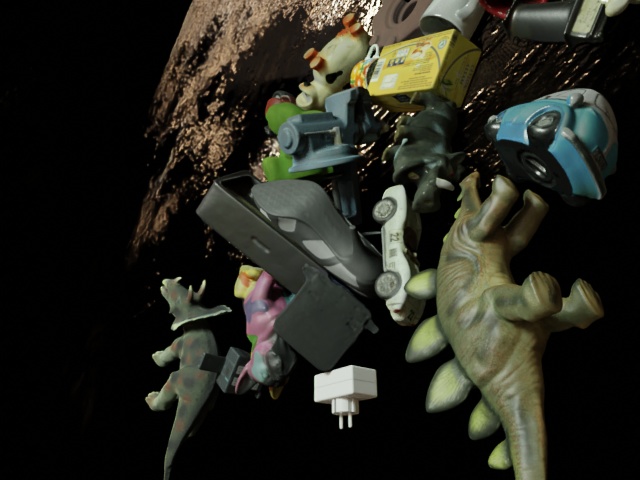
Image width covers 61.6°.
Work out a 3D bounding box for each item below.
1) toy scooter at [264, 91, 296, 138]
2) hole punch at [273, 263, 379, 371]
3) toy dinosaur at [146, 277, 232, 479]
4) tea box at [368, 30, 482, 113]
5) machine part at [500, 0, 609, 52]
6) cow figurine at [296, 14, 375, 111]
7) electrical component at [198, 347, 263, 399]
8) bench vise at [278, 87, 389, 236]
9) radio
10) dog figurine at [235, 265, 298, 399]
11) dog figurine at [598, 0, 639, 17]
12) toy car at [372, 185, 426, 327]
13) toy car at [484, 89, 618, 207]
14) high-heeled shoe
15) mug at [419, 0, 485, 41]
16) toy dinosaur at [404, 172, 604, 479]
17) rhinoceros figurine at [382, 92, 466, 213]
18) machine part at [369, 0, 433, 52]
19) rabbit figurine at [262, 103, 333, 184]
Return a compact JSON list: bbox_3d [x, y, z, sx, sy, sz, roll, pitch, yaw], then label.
[{"bbox_3d":[-0.070,-0.262,1.183,0.184,0.075,0.135,13,81,53],"label":"toy scooter"},{"bbox_3d":[0.004,0.116,0.795,0.116,0.142,0.092,-49,-4,-4],"label":"hole punch"},{"bbox_3d":[-0.256,0.267,1.097,0.192,0.131,0.405,-43,46,34],"label":"toy dinosaur"},{"bbox_3d":[0.158,-0.260,0.848,0.170,0.068,0.098,20,88,57],"label":"tea box"},{"bbox_3d":[0.299,-0.281,0.678,0.139,0.039,0.084,19,96,49],"label":"machine part"},{"bbox_3d":[0.031,-0.321,1.046,0.195,0.127,0.086,-41,39,13],"label":"cow figurine"},{"bbox_3d":[-0.151,0.230,0.951,0.048,0.119,0.074,21,86,59],"label":"electrical component"},{"bbox_3d":[0.035,-0.120,0.876,0.129,0.223,0.240,-4,100,38],"label":"bench vise"},{"bbox_3d":[-0.076,-0.014,0.881,0.073,0.229,0.131,-51,-2,24],"label":"radio"},{"bbox_3d":[-0.094,0.157,0.929,0.192,0.108,0.219,-1,72,55],"label":"dog figurine"},{"bbox_3d":[0.350,-0.353,0.615,0.172,0.121,0.191,-47,23,21],"label":"dog figurine"},{"bbox_3d":[0.111,0.019,0.734,0.056,0.073,0.202,-15,55,26],"label":"toy car"},{"bbox_3d":[0.263,-0.112,0.586,0.103,0.109,0.162,-40,23,-1],"label":"toy car"},{"bbox_3d":[-0.002,-0.002,0.814,0.086,0.145,0.249,-42,47,-22],"label":"high-heeled shoe"},{"bbox_3d":[0.214,-0.357,0.807,0.107,0.081,0.109,-60,7,-6],"label":"mug"},{"bbox_3d":[0.184,0.093,0.566,0.198,0.105,0.472,-49,26,39],"label":"toy dinosaur"},{"bbox_3d":[0.148,-0.120,0.747,0.073,0.112,0.190,120,169,-55],"label":"rhinoceros figurine"},{"bbox_3d":[0.161,-0.397,0.942,0.179,0.056,0.179,-33,44,40],"label":"machine part"},{"bbox_3d":[-0.044,-0.190,1.019,0.159,0.121,0.170,-19,80,13],"label":"rabbit figurine"}]
